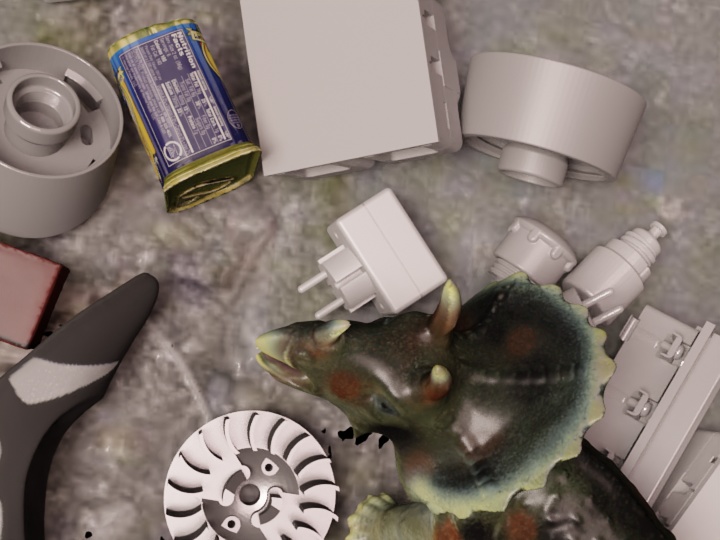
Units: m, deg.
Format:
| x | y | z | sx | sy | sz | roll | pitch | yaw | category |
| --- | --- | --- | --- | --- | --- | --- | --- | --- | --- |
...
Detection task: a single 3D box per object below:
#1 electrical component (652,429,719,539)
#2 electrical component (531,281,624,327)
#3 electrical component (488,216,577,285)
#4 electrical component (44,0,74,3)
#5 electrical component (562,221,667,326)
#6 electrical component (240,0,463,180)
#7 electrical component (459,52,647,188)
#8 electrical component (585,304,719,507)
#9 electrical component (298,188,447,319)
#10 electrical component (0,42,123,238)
| x | y | z | sx | sy | sz | roll | pitch | yaw | category |
| --- | --- | --- | --- | --- | --- | --- | --- | --- | --- |
| 0.252 | 0.180 | 0.669 | 0.150 | 0.062 | 0.089 | 40 | 81 | -5 | electrical component |
| 0.118 | 0.035 | 0.641 | 0.079 | 0.044 | 0.077 | -29 | 134 | 11 | electrical component |
| 0.100 | 0.001 | 0.666 | 0.048 | 0.048 | 0.062 | 38 | 89 | -5 | electrical component |
| -0.151 | -0.259 | 0.633 | 0.105 | 0.060 | 0.186 | -9 | 88 | -10 | electrical component |
| 0.163 | 0.000 | 0.678 | 0.078 | 0.040 | 0.040 | -44 | 94 | -9 | electrical component |
| -0.008 | -0.153 | 0.626 | 0.105 | 0.060 | 0.186 | -9 | 87 | 21 | electrical component |
| 0.110 | -0.083 | 0.643 | 0.108 | 0.108 | 0.060 | 16 | 90 | -8 | electrical component |
| 0.172 | 0.088 | 0.658 | 0.063 | 0.078 | 0.121 | 29 | 81 | 23 | electrical component |
| 0.000 | 0.000 | 0.647 | 0.077 | 0.047 | 0.065 | -33 | 92 | -9 | electrical component |
| -0.185 | -0.076 | 0.611 | 0.099 | 0.064 | 0.099 | 13 | 58 | -21 | electrical component |
